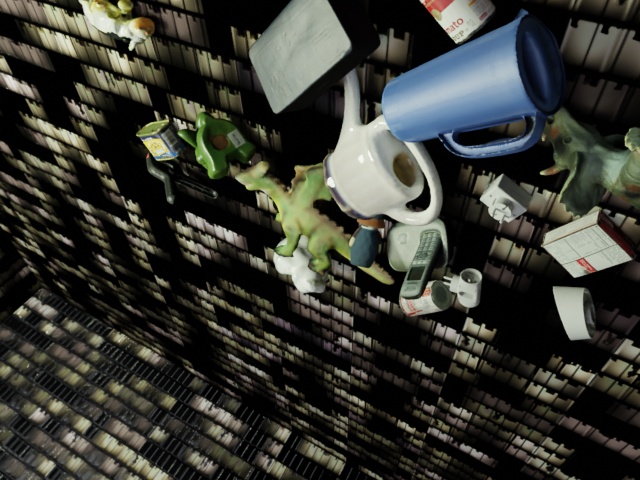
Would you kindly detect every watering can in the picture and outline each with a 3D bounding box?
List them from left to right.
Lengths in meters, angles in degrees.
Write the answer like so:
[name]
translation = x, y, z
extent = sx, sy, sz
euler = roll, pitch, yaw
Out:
[watering can]
translation = 0.085, -0.166, 0.941
extent = 0.347, 0.105, 0.221
euler = 57, 143, -3

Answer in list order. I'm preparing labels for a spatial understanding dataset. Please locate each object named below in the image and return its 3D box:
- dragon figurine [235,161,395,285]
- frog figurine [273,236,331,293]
[dragon figurine]
translation = 0.003, -0.057, 1.138
extent = 0.411, 0.125, 0.237
euler = 21, 134, 7
[frog figurine]
translation = -0.040, 0.057, 1.236
extent = 0.137, 0.162, 0.121
euler = 6, 111, -11
